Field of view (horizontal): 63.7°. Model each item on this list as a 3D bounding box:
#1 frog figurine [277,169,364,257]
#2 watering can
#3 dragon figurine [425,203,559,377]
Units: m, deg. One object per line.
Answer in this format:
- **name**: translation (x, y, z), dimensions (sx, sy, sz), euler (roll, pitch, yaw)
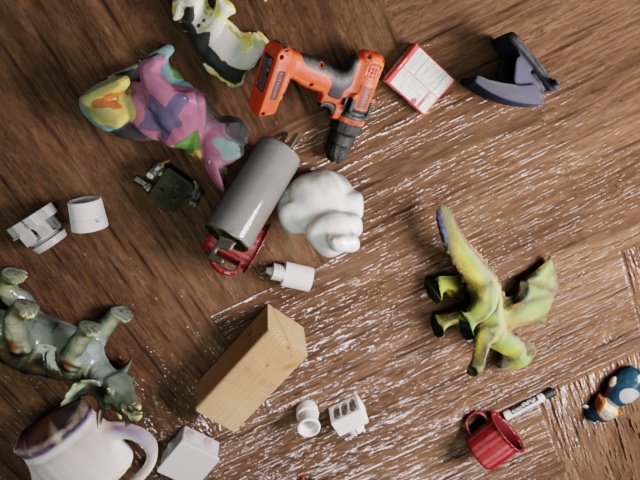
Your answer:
- **frog figurine**: translation (0.002, -0.041, 0.809), dimensions (0.137, 0.162, 0.121), euler (-3, 111, -5)
- **watering can**: translation (-0.480, 0.429, 0.964), dimensions (0.347, 0.105, 0.221), euler (-29, 111, 4)
- **dragon figurine**: translation (0.333, 0.096, 0.952), dimensions (0.244, 0.124, 0.403), euler (-18, 115, -18)
